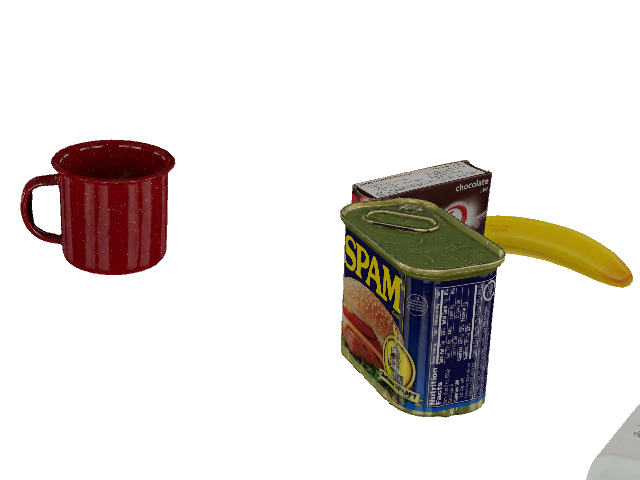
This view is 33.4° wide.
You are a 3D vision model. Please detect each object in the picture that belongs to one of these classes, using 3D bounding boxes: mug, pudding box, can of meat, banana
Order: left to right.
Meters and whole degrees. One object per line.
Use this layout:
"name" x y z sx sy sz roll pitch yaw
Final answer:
"mug" -0.172 -0.024 0.826 0.117 0.081 0.093 -3 25 -16
"can of meat" 0.049 0.033 0.559 0.057 0.084 0.102 -7 23 -21
"pudding box" 0.076 -0.008 0.824 0.113 0.090 0.039 -16 33 -31
"banana" 0.207 0.008 1.039 0.198 0.037 0.069 8 47 22

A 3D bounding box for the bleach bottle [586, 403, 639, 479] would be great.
"bleach bottle" 0.249 0.106 0.628 0.103 0.068 0.250 19 29 32
